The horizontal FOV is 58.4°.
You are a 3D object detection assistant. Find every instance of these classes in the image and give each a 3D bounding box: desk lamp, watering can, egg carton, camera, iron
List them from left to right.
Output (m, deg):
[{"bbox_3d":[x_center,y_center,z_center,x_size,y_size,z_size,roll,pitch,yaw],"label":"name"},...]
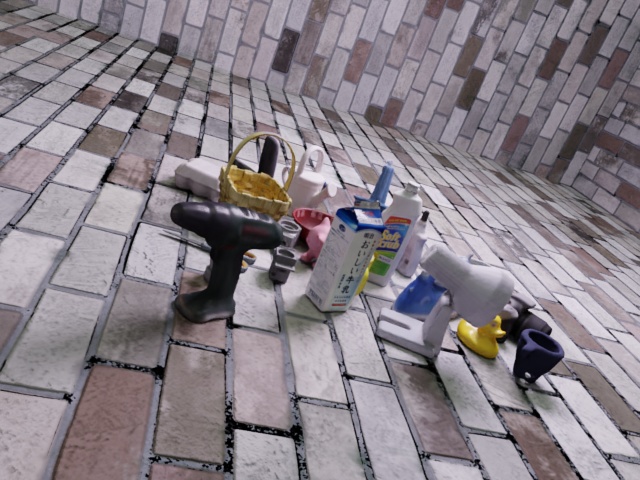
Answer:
[{"bbox_3d":[-0.289,-0.152,1.456,0.150,0.069,0.107,23,22,3],"label":"egg carton"},{"bbox_3d":[-0.031,-0.159,1.540,0.172,0.194,0.101,25,22,9],"label":"watering can"},{"bbox_3d":[0.262,0.097,1.292,0.118,0.141,0.259,37,26,32],"label":"iron"},{"bbox_3d":[0.244,0.122,1.123,0.203,0.213,0.118,22,22,0],"label":"desk lamp"},{"bbox_3d":[0.461,0.186,1.325,0.136,0.101,0.144,36,26,31],"label":"camera"}]

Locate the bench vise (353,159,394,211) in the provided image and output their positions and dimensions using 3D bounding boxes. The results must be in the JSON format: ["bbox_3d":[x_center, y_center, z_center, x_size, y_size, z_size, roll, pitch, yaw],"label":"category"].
[{"bbox_3d":[0.164,-0.099,1.548,0.122,0.220,0.207,13,24,-21],"label":"bench vise"}]

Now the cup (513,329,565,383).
[{"bbox_3d":[0.430,0.246,1.167,0.118,0.095,0.091,-2,32,-44],"label":"cup"}]

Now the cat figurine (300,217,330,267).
[{"bbox_3d":[0.012,0.005,1.307,0.067,0.118,0.128,34,25,28],"label":"cat figurine"}]

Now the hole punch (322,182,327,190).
[{"bbox_3d":[-0.035,-0.161,1.680,0.108,0.091,0.101,21,22,0],"label":"hole punch"}]

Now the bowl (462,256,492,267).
[{"bbox_3d":[0.403,0.113,1.475,0.167,0.075,0.167,19,22,-8],"label":"bowl"}]

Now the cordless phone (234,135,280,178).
[{"bbox_3d":[-0.168,-0.203,1.529,0.147,0.185,0.094,36,26,32],"label":"cordless phone"}]

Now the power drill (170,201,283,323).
[{"bbox_3d":[-0.170,0.031,0.961,0.075,0.208,0.230,37,27,33],"label":"power drill"}]

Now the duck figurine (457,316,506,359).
[{"bbox_3d":[0.352,0.191,1.233,0.078,0.086,0.104,0,31,-43],"label":"duck figurine"}]

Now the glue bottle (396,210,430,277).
[{"bbox_3d":[0.237,0.003,1.443,0.037,0.173,0.078,4,28,-37],"label":"glue bottle"}]
